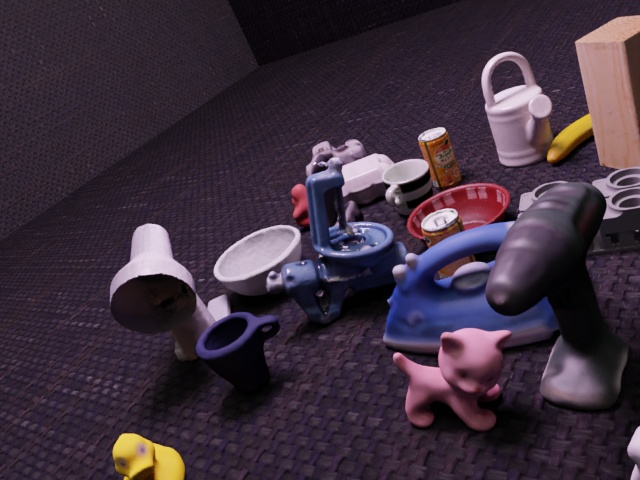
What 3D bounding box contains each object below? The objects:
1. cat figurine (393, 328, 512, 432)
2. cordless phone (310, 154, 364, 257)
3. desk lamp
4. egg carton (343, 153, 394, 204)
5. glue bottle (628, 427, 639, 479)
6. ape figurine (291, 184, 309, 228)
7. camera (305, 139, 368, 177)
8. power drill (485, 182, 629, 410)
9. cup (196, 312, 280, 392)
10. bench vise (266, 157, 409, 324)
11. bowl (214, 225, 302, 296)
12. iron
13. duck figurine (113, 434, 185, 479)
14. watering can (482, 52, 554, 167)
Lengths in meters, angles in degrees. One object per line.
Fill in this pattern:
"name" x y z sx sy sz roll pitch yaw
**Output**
"cat figurine" 0.137 0.133 0.591 0.127 0.118 0.067 -9 30 31
"cordless phone" 0.012 -0.038 0.953 0.094 0.185 0.147 -15 28 21
"desk lamp" -0.234 0.088 0.904 0.118 0.214 0.203 -25 26 2
"egg carton" 0.086 -0.119 1.173 0.150 0.069 0.107 -21 26 10
"glue bottle" 0.243 0.157 0.384 0.077 0.173 0.037 5 39 47
"ape figurine" -0.028 -0.073 1.163 0.078 0.092 0.075 -38 28 -24
"camera" 0.034 -0.184 1.307 0.143 0.101 0.136 -23 26 7
"power drill" 0.232 0.056 0.546 0.075 0.209 0.230 -3 34 39
"cup" -0.098 0.156 0.789 0.117 0.095 0.091 -23 26 5
"bench vise" 0.013 0.006 0.827 0.208 0.220 0.121 -35 27 -18
"bowl" -0.099 0.048 1.019 0.167 0.075 0.167 -21 26 11
"iron" 0.177 0.048 0.688 0.257 0.142 0.118 -17 27 17
"duck figurine" -0.217 0.269 0.693 0.078 0.086 0.104 -34 27 -18
"watering can" 0.349 -0.235 1.007 0.101 0.194 0.172 -36 27 -21
